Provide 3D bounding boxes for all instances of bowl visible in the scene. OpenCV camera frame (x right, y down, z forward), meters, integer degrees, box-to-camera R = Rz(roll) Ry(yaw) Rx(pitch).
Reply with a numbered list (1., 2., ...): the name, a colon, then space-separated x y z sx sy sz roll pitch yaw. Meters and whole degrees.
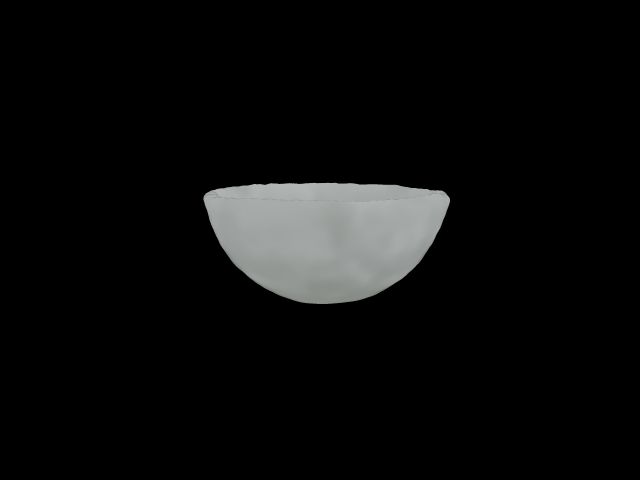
1. bowl: 0.004 0.001 0.400 0.167 0.075 0.167 0 10 0
